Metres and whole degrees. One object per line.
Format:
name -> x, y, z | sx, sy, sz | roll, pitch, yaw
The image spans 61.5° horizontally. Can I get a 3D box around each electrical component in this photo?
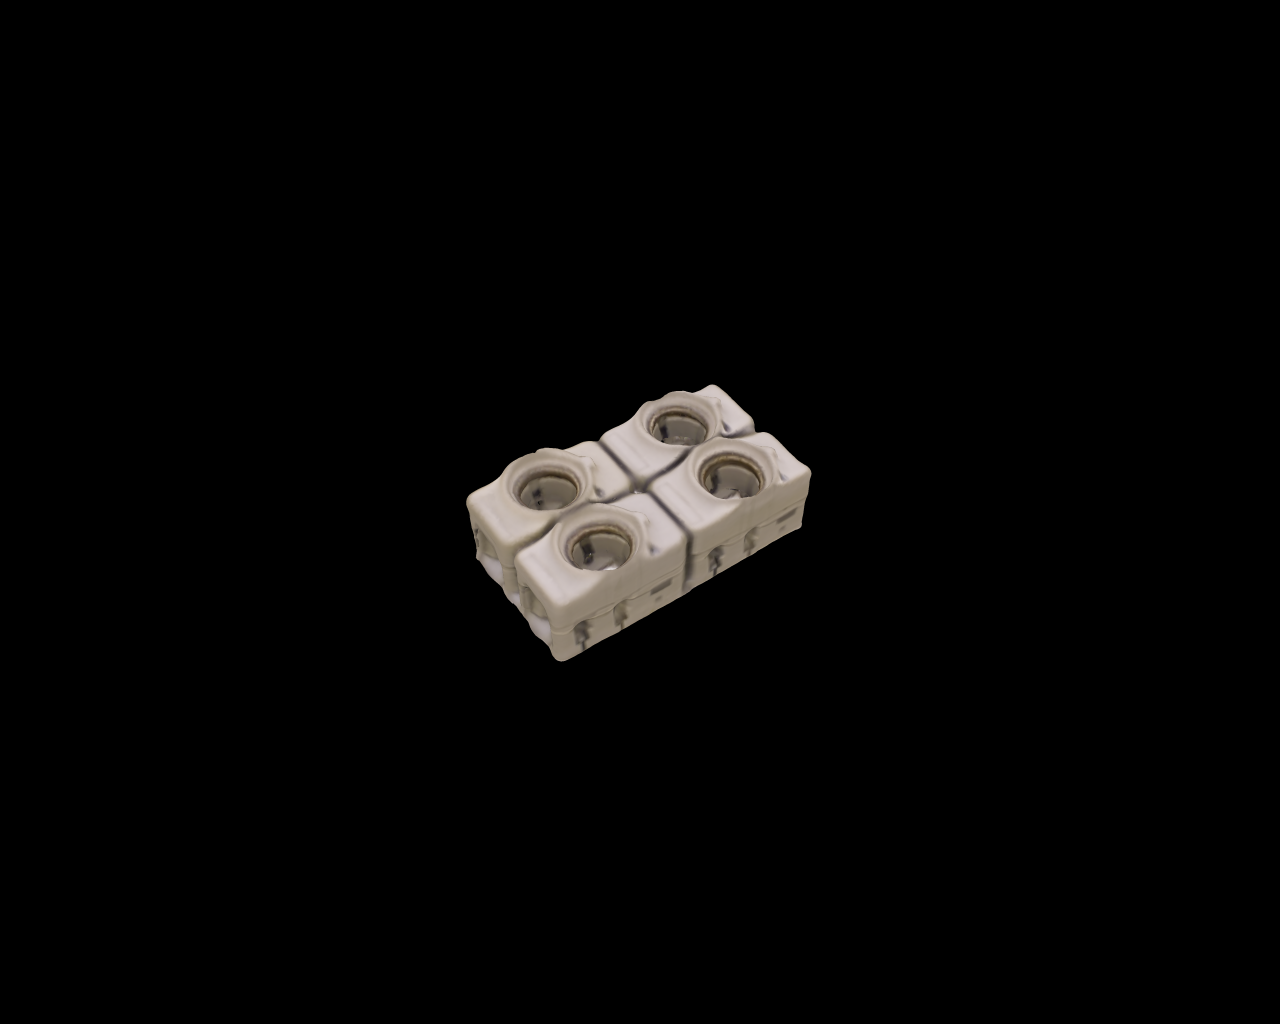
electrical component -> 0.001, -0.003, 0.650 | 0.186, 0.060, 0.105 | -27, 53, -22
